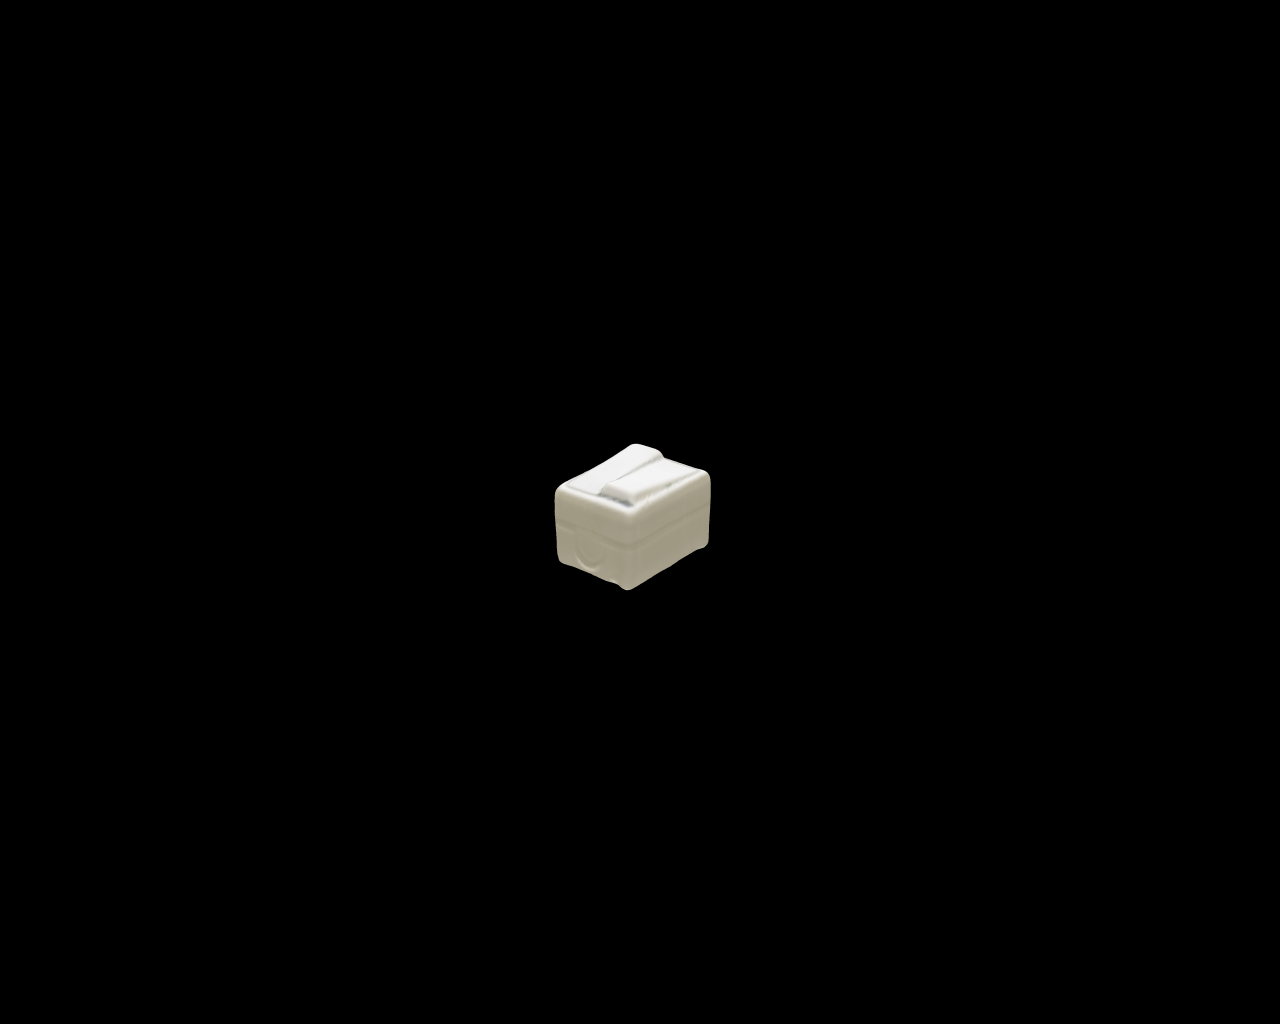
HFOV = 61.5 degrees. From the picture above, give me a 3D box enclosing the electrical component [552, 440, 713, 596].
[{"bbox_3d":[0.001,-0.003,0.650,0.062,0.061,0.096,21,33,36],"label":"electrical component"}]
